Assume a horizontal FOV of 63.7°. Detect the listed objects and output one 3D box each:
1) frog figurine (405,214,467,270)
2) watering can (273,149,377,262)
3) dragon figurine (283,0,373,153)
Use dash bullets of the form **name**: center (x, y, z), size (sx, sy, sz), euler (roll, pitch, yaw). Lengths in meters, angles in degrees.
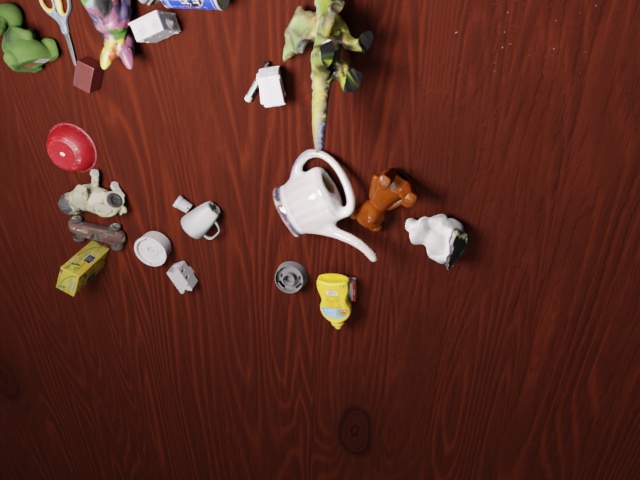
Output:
- **frog figurine**: center (0.314, -0.010, 1.408), size (0.161, 0.124, 0.134), euler (29, 142, 40)
- **watering can**: center (0.004, -0.070, 1.400), size (0.222, 0.105, 0.348), euler (-24, 89, 26)
- **dragon figurine**: center (-0.010, -0.429, 1.181), size (0.122, 0.246, 0.404), euler (5, 113, -36)
